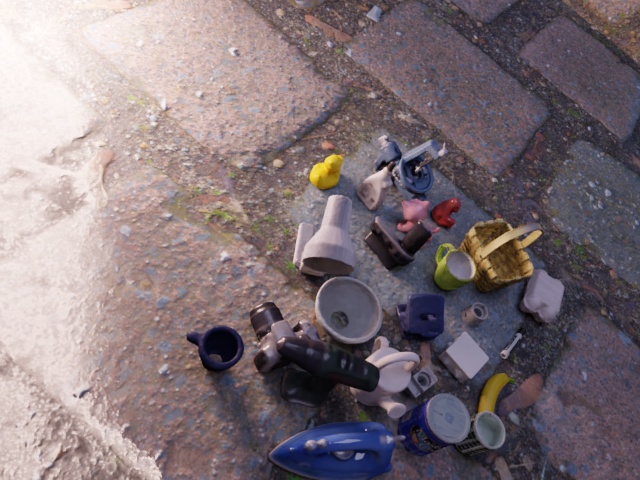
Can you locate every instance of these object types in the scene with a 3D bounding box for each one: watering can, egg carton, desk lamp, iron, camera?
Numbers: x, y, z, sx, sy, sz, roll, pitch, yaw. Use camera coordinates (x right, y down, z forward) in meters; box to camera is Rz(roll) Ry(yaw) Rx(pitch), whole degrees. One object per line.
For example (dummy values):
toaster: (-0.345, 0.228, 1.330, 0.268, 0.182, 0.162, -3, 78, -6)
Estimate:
watering can: (0.148, 0.291, 1.231, 0.101, 0.194, 0.172, -15, 68, -31)
egg carton: (0.621, 0.157, 1.604, 0.107, 0.069, 0.150, 33, 53, -2)
desk lamp: (0.012, 0.005, 1.335, 0.118, 0.213, 0.203, 16, 55, -15)
iron: (0.038, 0.413, 1.140, 0.259, 0.141, 0.118, 4, 59, -22)
camera: (-0.083, 0.198, 1.244, 0.143, 0.100, 0.136, -15, 68, -31)

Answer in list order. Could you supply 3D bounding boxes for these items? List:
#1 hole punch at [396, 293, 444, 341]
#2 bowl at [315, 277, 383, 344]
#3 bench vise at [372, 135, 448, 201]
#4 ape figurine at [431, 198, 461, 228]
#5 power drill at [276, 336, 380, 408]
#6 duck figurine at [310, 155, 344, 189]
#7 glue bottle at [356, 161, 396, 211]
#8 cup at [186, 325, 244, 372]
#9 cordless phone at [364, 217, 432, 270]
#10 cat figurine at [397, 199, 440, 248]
hole punch: (0.255, 0.190, 1.406, 0.109, 0.091, 0.101, 3, 59, -22)
bowl: (0.057, 0.174, 1.338, 0.168, 0.074, 0.167, 11, 57, -18)
bench vise: (0.242, -0.216, 1.569, 0.207, 0.219, 0.122, 35, 53, -1)
ape figurine: (0.366, -0.085, 1.624, 0.076, 0.092, 0.078, 27, 53, -6)
power drill: (-0.006, 0.271, 1.166, 0.230, 0.208, 0.075, 16, 55, -14)
duck figurine: (0.024, -0.191, 1.540, 0.077, 0.086, 0.105, 45, 53, 7)
glue bottle: (0.159, -0.153, 1.523, 0.037, 0.173, 0.078, -29, 75, -34)
cup: (-0.222, 0.227, 1.167, 0.118, 0.095, 0.092, 23, 54, -10)
cordless phone: (0.206, -0.021, 1.455, 0.147, 0.185, 0.094, 47, 54, 9)
cat figurine: (0.268, -0.056, 1.547, 0.128, 0.117, 0.067, 44, 53, 6)
